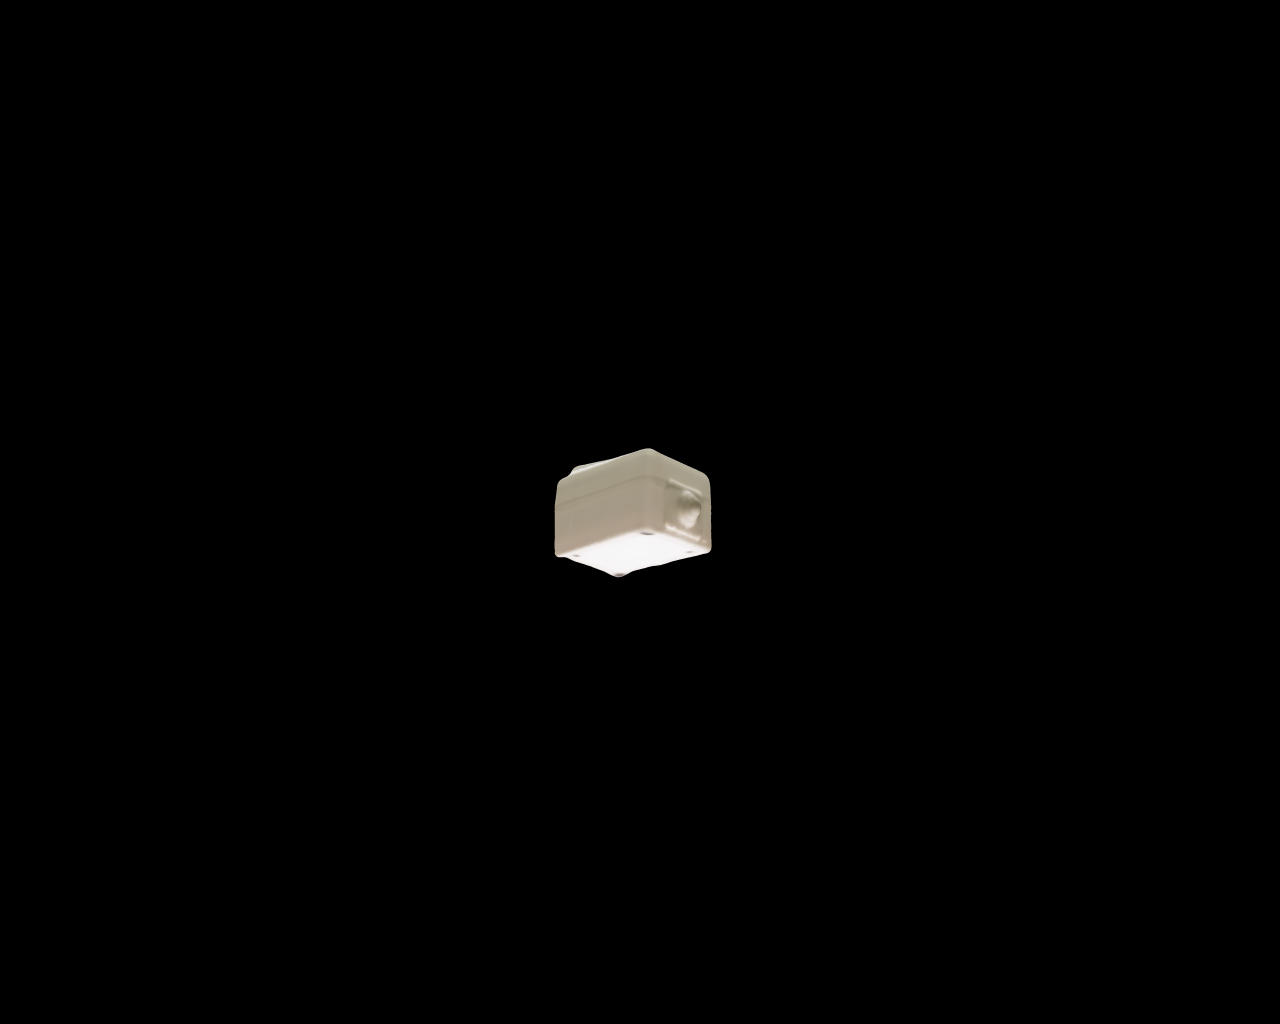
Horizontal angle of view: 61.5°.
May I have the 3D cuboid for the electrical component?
[{"bbox_3d":[0.001,-0.003,0.650,0.096,0.061,0.062,-17,-27,38],"label":"electrical component"}]
